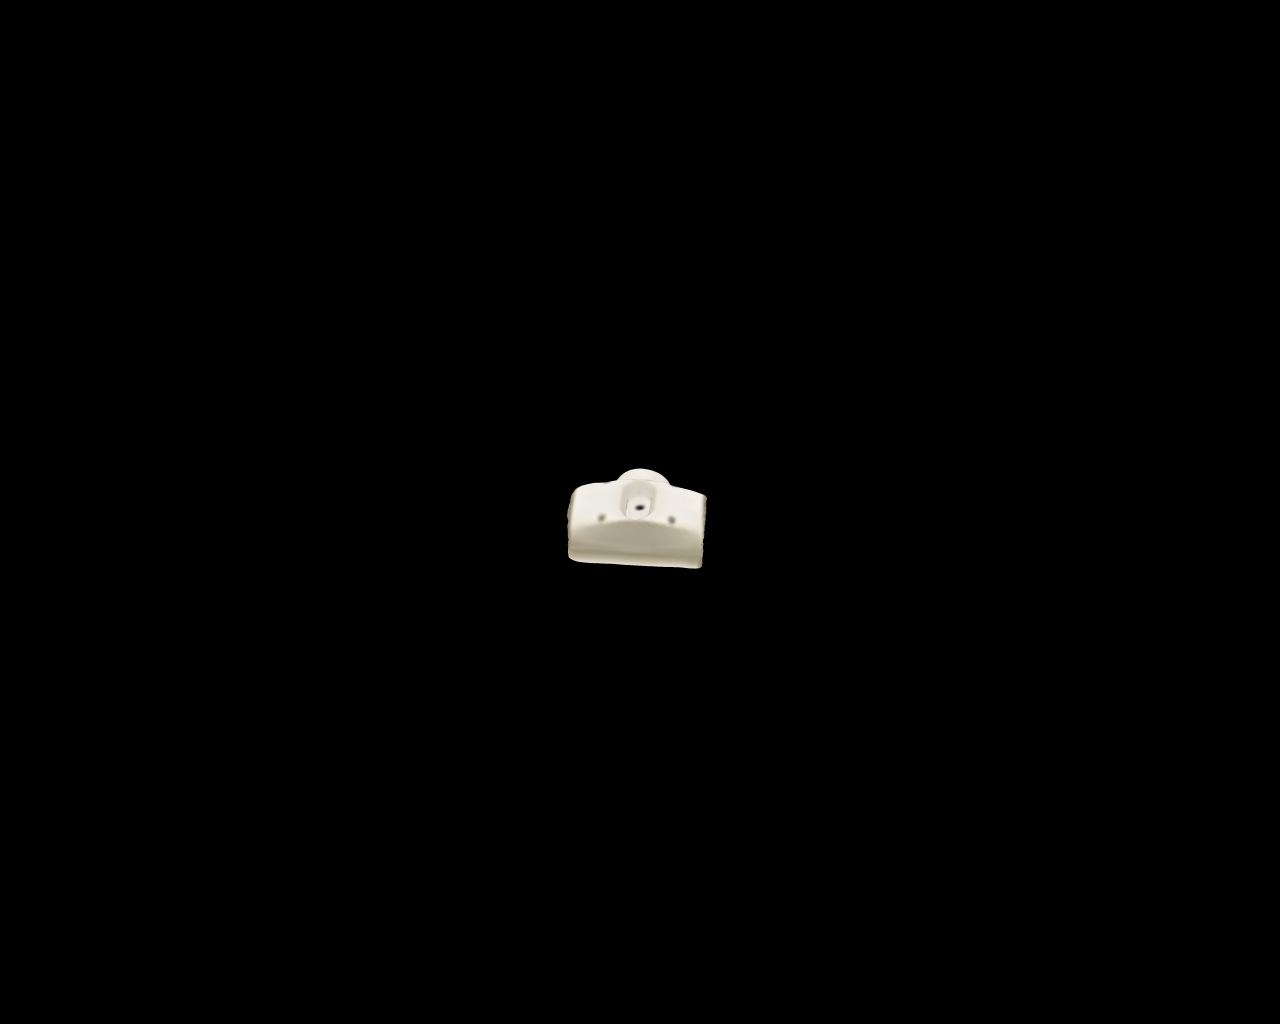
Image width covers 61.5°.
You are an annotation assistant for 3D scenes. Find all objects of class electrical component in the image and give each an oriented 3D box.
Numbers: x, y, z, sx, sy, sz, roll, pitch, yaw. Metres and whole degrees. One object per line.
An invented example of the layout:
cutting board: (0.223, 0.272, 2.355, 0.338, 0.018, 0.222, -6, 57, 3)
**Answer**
electrical component: (0.001, -0.003, 0.650, 0.077, 0.043, 0.079, 4, 40, 5)
